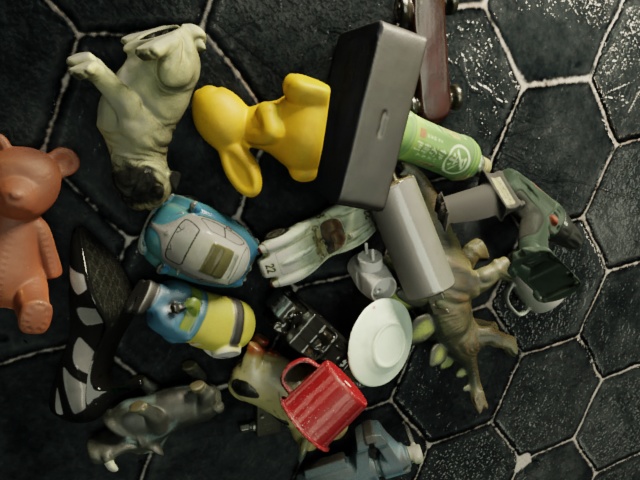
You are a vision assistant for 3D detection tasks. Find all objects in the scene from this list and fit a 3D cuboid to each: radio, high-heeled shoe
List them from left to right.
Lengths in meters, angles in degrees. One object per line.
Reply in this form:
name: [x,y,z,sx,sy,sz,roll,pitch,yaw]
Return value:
high-heeled shoe: [-0.317,0.115,0.698,0.145,0.086,0.248,-15,93,14]
radio: [0.054,-0.163,0.721,0.073,0.131,0.229,10,100,-25]

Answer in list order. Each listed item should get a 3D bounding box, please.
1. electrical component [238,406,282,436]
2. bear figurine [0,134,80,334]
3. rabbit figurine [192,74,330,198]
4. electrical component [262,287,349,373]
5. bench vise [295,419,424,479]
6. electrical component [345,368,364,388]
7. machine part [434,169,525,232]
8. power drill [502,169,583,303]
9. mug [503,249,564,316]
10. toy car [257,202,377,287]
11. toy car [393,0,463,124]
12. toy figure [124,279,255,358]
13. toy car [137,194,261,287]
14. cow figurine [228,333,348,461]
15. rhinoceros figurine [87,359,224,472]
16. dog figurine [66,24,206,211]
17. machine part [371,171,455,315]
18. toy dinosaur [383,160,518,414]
electrical component: [-0.083,0.276,0.852,0.094,0.021,0.063,-5,107,-21]
bear figurine: [-0.343,-0.011,0.603,0.120,0.132,0.195,14,105,-27]
rabbit figurine: [-0.081,-0.143,0.698,0.173,0.122,0.162,9,111,-11]
electrical component: [-0.021,0.128,0.784,0.058,0.115,0.134,-49,119,-6]
bench vise: [0.083,0.433,0.901,0.224,0.129,0.240,-18,94,-9]
electrical component: [0.030,0.212,0.871,0.102,0.045,0.078,-6,129,-19]
machine part: [0.235,-0.059,0.806,0.139,0.039,0.084,-18,71,-18]
power drill: [0.369,-0.001,0.877,0.232,0.086,0.207,39,46,-19]
mug: [0.366,0.074,0.956,0.109,0.081,0.107,-43,105,-1]
toy car: [-0.002,-0.002,0.771,0.202,0.056,0.073,-30,115,-29]
toy car: [0.156,-0.269,0.778,0.089,0.053,0.201,-15,114,-7]
toy figure: [-0.165,0.101,0.722,0.180,0.082,0.089,35,94,-37]
toy car: [-0.151,0.015,0.704,0.161,0.103,0.109,29,94,-25]
cow figurine: [-0.045,0.238,0.799,0.195,0.085,0.127,29,99,-4]
rhinoceros figurine: [-0.233,0.248,0.758,0.190,0.073,0.111,-21,123,-18]
dog figurine: [-0.191,-0.144,0.649,0.172,0.121,0.190,-21,123,-4]
machine part: [0.129,-0.003,0.772,0.079,0.079,0.243,-25,97,-15]
toy dinosaur: [0.204,0.071,0.870,0.199,0.105,0.470,-16,100,-14]
